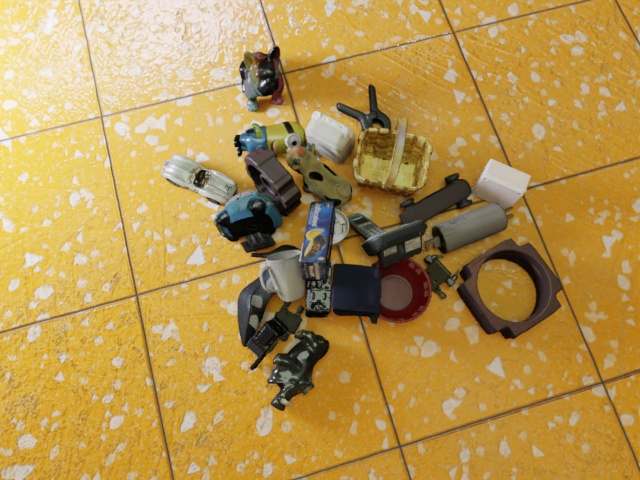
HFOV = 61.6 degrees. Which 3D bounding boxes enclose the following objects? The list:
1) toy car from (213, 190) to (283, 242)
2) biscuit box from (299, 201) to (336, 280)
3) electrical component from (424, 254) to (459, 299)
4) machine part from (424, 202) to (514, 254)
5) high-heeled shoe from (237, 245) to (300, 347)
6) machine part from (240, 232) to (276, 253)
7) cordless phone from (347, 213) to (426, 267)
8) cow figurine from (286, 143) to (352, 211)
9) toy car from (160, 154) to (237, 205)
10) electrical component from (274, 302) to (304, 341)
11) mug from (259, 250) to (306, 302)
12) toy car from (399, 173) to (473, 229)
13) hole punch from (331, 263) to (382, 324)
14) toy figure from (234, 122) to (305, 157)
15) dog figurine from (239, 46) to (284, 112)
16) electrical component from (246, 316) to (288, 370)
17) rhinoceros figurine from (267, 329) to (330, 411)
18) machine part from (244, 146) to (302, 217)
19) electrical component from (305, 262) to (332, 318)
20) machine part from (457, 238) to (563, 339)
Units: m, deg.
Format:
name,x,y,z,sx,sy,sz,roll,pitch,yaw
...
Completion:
name,x,y,z,sx,sy,sz,roll,pitch,yaw
toy car,-0.177,-0.067,1.314,0.162,0.109,0.103,-15,50,7
biscuit box,-0.003,-0.004,1.218,0.059,0.062,0.203,0,45,8
electrical component,0.287,0.082,1.302,0.102,0.045,0.078,42,105,13
machine part,0.367,-0.030,1.317,0.243,0.079,0.079,-20,75,-7
high-heeled shoe,-0.112,0.131,1.277,0.145,0.086,0.248,9,88,-27
machine part,-0.147,0.006,1.265,0.084,0.139,0.039,-10,87,-5
cordless phone,0.152,-0.027,1.298,0.147,0.088,0.184,-20,35,-18
cow figurine,-0.005,-0.157,1.323,0.195,0.127,0.085,40,73,8
toy car,-0.305,-0.153,1.352,0.202,0.056,0.073,25,74,6
electrical component,-0.078,0.190,1.270,0.063,0.021,0.094,27,75,7
mug,-0.080,0.087,1.209,0.109,0.081,0.107,-22,105,-34
toy car,0.289,-0.091,1.348,0.202,0.053,0.089,-29,96,-8
hole punch,0.080,0.112,1.212,0.116,0.092,0.142,-2,70,11
toy figure,-0.128,-0.259,1.377,0.180,0.082,0.089,-4,75,0
dog figurine,-0.148,-0.433,1.358,0.108,0.219,0.191,-11,75,-8
electrical component,-0.130,0.236,1.227,0.048,0.075,0.119,42,106,12
rhinoceros figurine,-0.054,0.292,1.219,0.112,0.073,0.190,37,74,-2
machine part,-0.112,-0.141,1.297,0.056,0.179,0.179,-38,78,-14
electrical component,-0.004,0.109,1.248,0.058,0.115,0.134,3,73,-5
machine part,0.445,0.116,1.271,0.201,0.087,0.201,-31,76,-8
